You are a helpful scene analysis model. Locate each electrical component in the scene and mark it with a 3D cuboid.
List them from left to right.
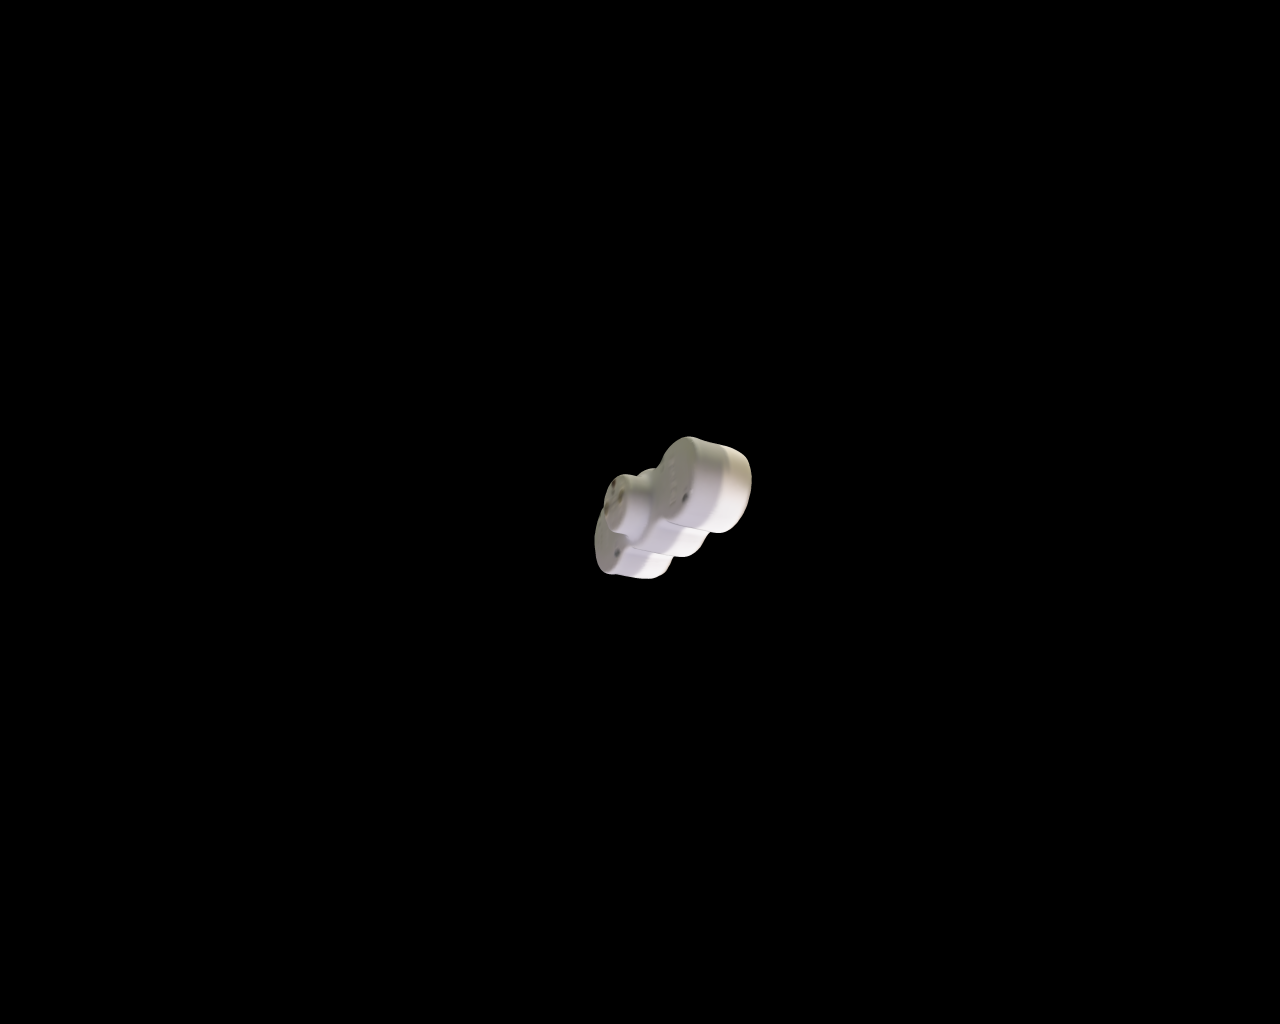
[{"bbox_3d":[0.001,-0.003,0.650,0.074,0.052,0.138,12,-27,-25],"label":"electrical component"}]
